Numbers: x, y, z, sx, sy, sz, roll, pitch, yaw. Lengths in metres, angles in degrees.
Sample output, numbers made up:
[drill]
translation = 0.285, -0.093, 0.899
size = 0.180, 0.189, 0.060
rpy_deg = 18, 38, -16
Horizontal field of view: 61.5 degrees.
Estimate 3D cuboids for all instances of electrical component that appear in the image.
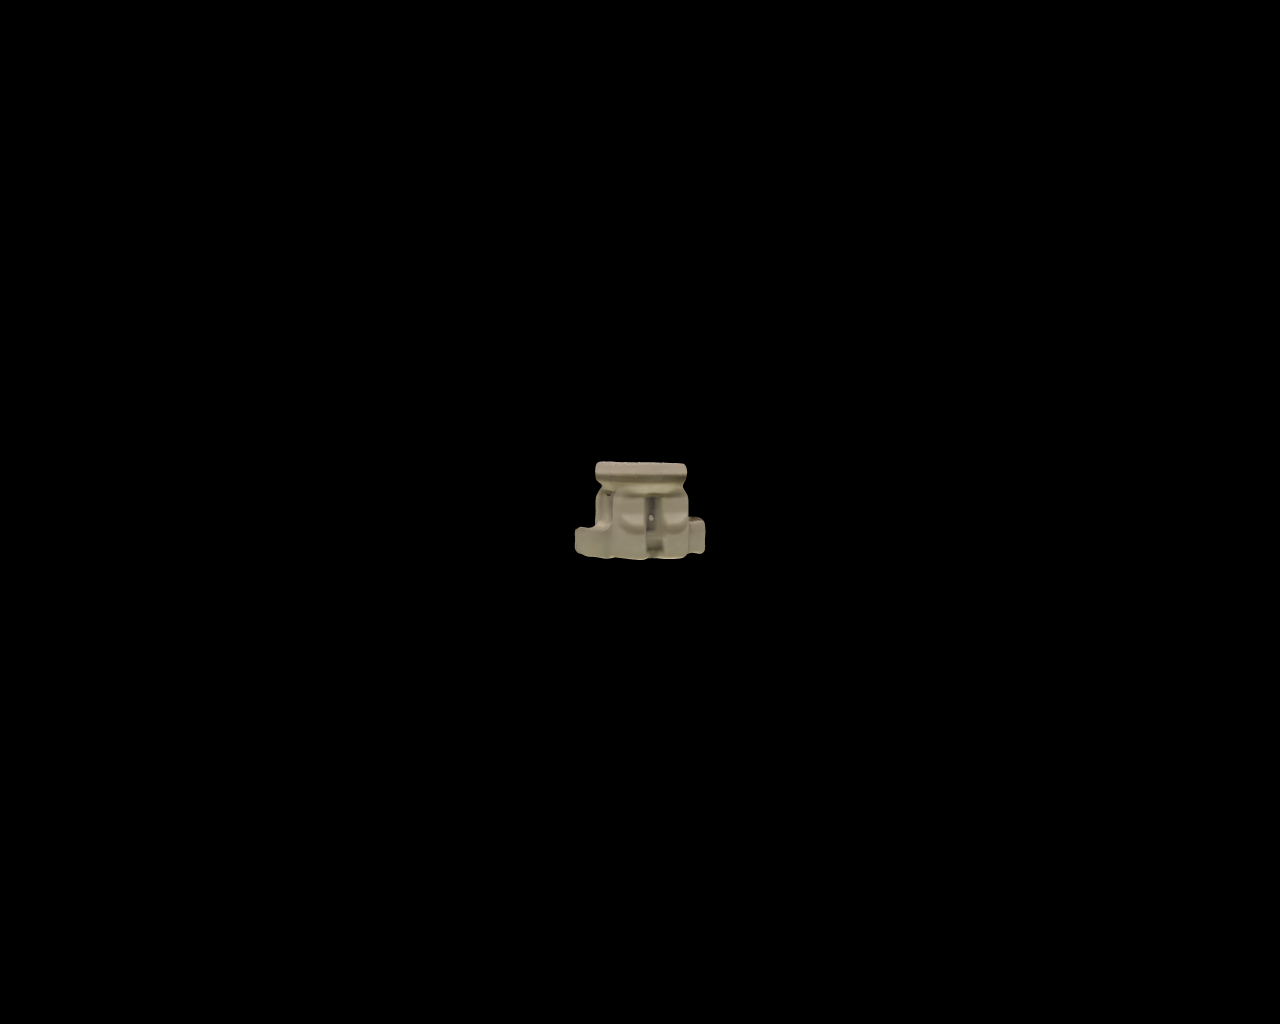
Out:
[electrical component]
translation = 0.001, -0.003, 0.650
size = 0.078, 0.057, 0.058
rpy_deg = -1, 4, -20
